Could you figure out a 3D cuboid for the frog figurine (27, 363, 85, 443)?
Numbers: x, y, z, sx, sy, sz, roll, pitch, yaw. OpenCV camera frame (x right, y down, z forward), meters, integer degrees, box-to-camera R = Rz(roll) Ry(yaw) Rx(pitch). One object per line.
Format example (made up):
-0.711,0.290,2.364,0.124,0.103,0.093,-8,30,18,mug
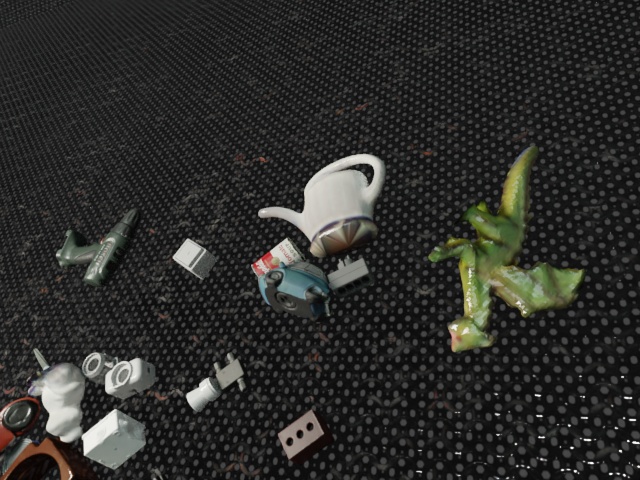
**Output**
-0.562,0.359,1.144,0.160,0.124,0.135,45,121,8,frog figurine

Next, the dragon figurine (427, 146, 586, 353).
0.352,0.026,0.925,0.245,0.120,0.412,41,83,23,dragon figurine

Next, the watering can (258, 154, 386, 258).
0.003,-0.058,1.144,0.344,0.102,0.230,-27,50,26,watering can
